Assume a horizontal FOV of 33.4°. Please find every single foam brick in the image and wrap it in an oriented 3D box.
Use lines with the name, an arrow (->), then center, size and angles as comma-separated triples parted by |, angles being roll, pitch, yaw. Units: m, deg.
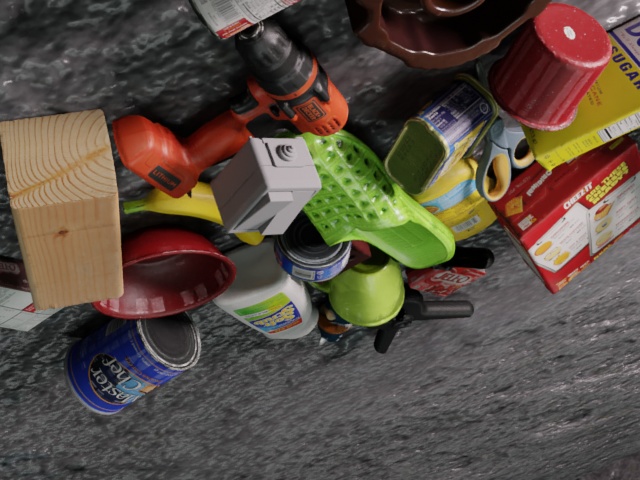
foam brick -> 0.011, 0.009, 1.244 | 0.078, 0.051, 0.052 | -30, 152, 27

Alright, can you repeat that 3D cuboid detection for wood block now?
wood block -> -0.234, -0.021, 0.988 | 0.090, 0.090, 0.206 | -9, 154, -14

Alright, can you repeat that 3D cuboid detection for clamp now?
clamp -> 0.138, 0.018, 1.301 | 0.120, 0.039, 0.171 | 10, 177, -2
clamp -> 0.108, 0.111, 1.528 | 0.165, 0.036, 0.209 | -30, 150, 25

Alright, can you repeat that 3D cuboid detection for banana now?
banana -> -0.110, -0.030, 1.113 | 0.070, 0.037, 0.197 | -13, 160, 37

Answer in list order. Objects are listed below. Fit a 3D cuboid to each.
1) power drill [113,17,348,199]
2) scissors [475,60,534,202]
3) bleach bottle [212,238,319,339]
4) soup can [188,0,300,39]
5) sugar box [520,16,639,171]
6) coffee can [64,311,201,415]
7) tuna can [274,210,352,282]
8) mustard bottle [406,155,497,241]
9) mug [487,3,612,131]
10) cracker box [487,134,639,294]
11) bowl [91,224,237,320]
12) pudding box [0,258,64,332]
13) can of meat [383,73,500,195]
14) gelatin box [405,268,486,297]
power drill -> -0.082, -0.112, 0.930 | 0.188, 0.057, 0.184 | -23, 154, 14
scissors -> 0.193, -0.123, 1.101 | 0.096, 0.016, 0.202 | -32, 141, -23
bleach bottle -> -0.052, 0.075, 1.333 | 0.103, 0.068, 0.250 | -20, 157, 10
soup can -> -0.042, -0.196, 0.769 | 0.102, 0.068, 0.068 | -24, 154, 17
sugar box -> 0.278, -0.147, 1.033 | 0.176, 0.093, 0.048 | -28, 153, 22
coffee can -> -0.230, 0.141, 1.310 | 0.141, 0.103, 0.102 | -32, 151, 30
tuna can -> -0.008, 0.001, 1.176 | 0.086, 0.086, 0.034 | -12, 153, -10
mustard bottle -> 0.134, -0.057, 1.172 | 0.096, 0.058, 0.191 | -26, 154, 16
mug -> 0.221, -0.164, 0.979 | 0.117, 0.093, 0.082 | -20, 155, -32
cracker box -> 0.297, -0.040, 1.248 | 0.164, 0.072, 0.213 | -41, 151, 4
bowl -> -0.176, 0.028, 1.166 | 0.162, 0.055, 0.162 | -13, 155, -7
pudding box -> -0.336, 0.060, 1.155 | 0.090, 0.039, 0.113 | -30, 150, 30
can of meat -> 0.115, -0.099, 1.033 | 0.083, 0.057, 0.102 | -41, 169, -31
gelatin box -> 0.169, 0.044, 1.436 | 0.073, 0.030, 0.089 | -32, 151, 29
